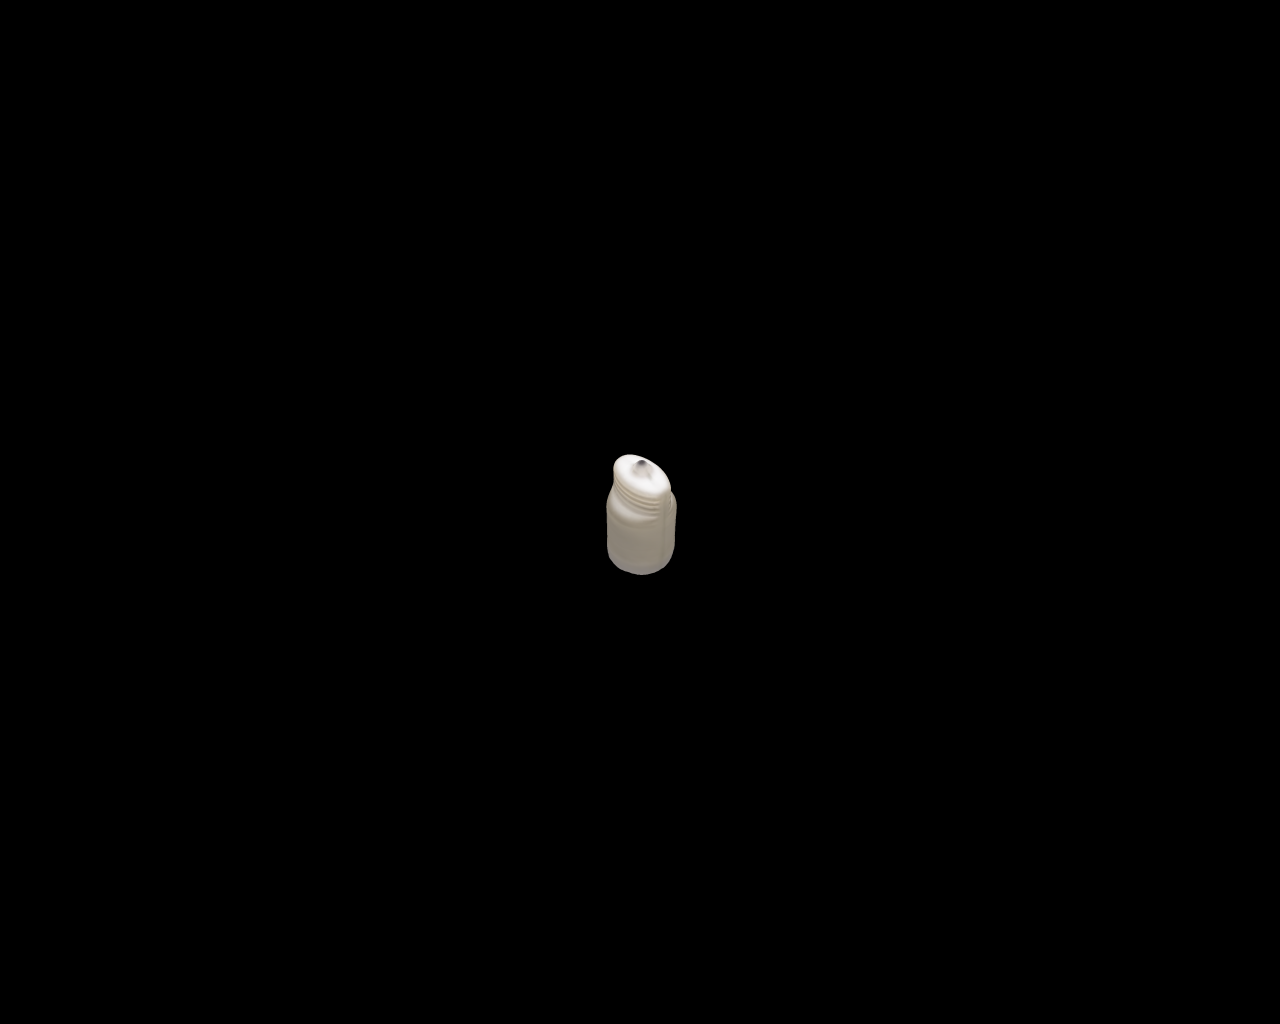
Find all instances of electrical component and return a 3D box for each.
[{"bbox_3d":[0.001,-0.003,0.650,0.043,0.043,0.080,0,-43,0],"label":"electrical component"}]
